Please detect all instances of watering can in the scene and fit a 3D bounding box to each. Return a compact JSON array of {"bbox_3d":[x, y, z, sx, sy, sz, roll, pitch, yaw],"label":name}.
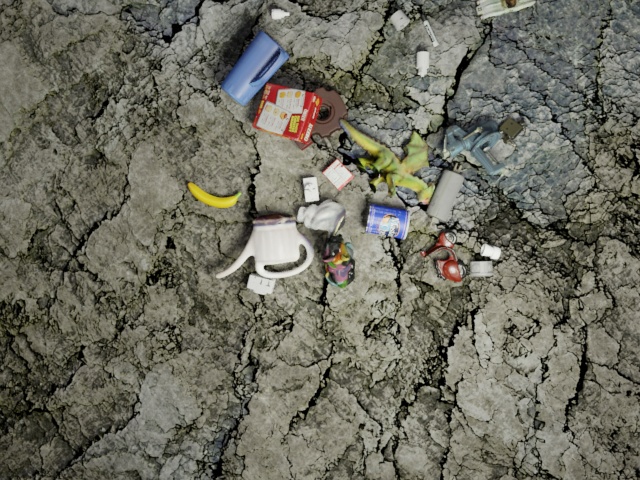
[{"bbox_3d":[-0.196,0.025,1.791,0.348,0.104,0.224,-5,91,-7],"label":"watering can"}]

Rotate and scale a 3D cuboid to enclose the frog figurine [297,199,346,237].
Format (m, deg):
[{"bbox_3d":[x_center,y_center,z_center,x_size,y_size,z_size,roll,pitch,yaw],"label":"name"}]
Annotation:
[{"bbox_3d":[0.005,-0.090,1.788,0.160,0.120,0.140,29,60,10],"label":"frog figurine"}]

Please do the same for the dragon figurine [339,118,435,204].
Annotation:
[{"bbox_3d":[0.262,-0.292,1.794,0.244,0.121,0.410,-30,92,-15],"label":"dragon figurine"}]
